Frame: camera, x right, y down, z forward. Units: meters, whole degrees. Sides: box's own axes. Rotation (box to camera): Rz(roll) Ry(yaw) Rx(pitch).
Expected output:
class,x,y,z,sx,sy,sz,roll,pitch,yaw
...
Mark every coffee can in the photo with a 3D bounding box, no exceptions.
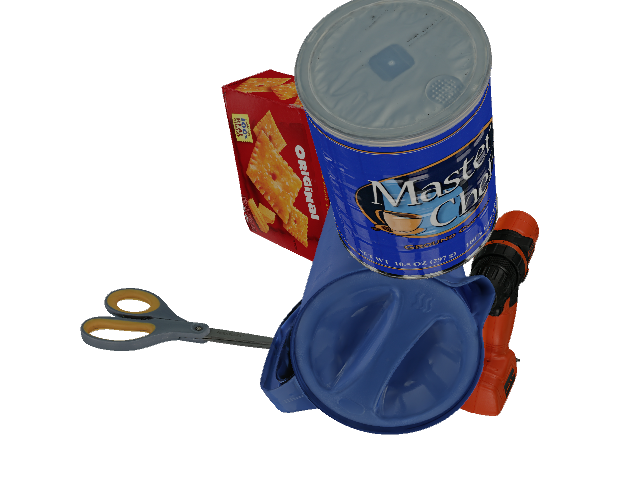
class,x,y,z,sx,sy,sz,roll,pitch,yaw
coffee can,0.048,-0.056,0.608,0.103,0.102,0.140,0,-32,11

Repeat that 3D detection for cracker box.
class,x,y,z,sx,sy,sz,roll,pitch,yaw
cracker box,0.000,-0.062,1.016,0.072,0.164,0.214,-24,30,-30

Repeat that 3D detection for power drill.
class,x,y,z,sx,sy,sz,roll,pitch,yaw
power drill,0.176,0.080,1.080,0.057,0.188,0.184,15,27,17

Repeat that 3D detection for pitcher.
class,x,y,z,sx,sy,sz,roll,pitch,yaw
pitcher,0.043,0.037,0.834,0.149,0.145,0.242,10,24,-1

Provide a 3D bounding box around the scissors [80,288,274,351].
class,x,y,z,sx,sy,sz,roll,pitch,yaw
scissors,-0.123,0.076,1.008,0.201,0.016,0.096,-1,33,-8
